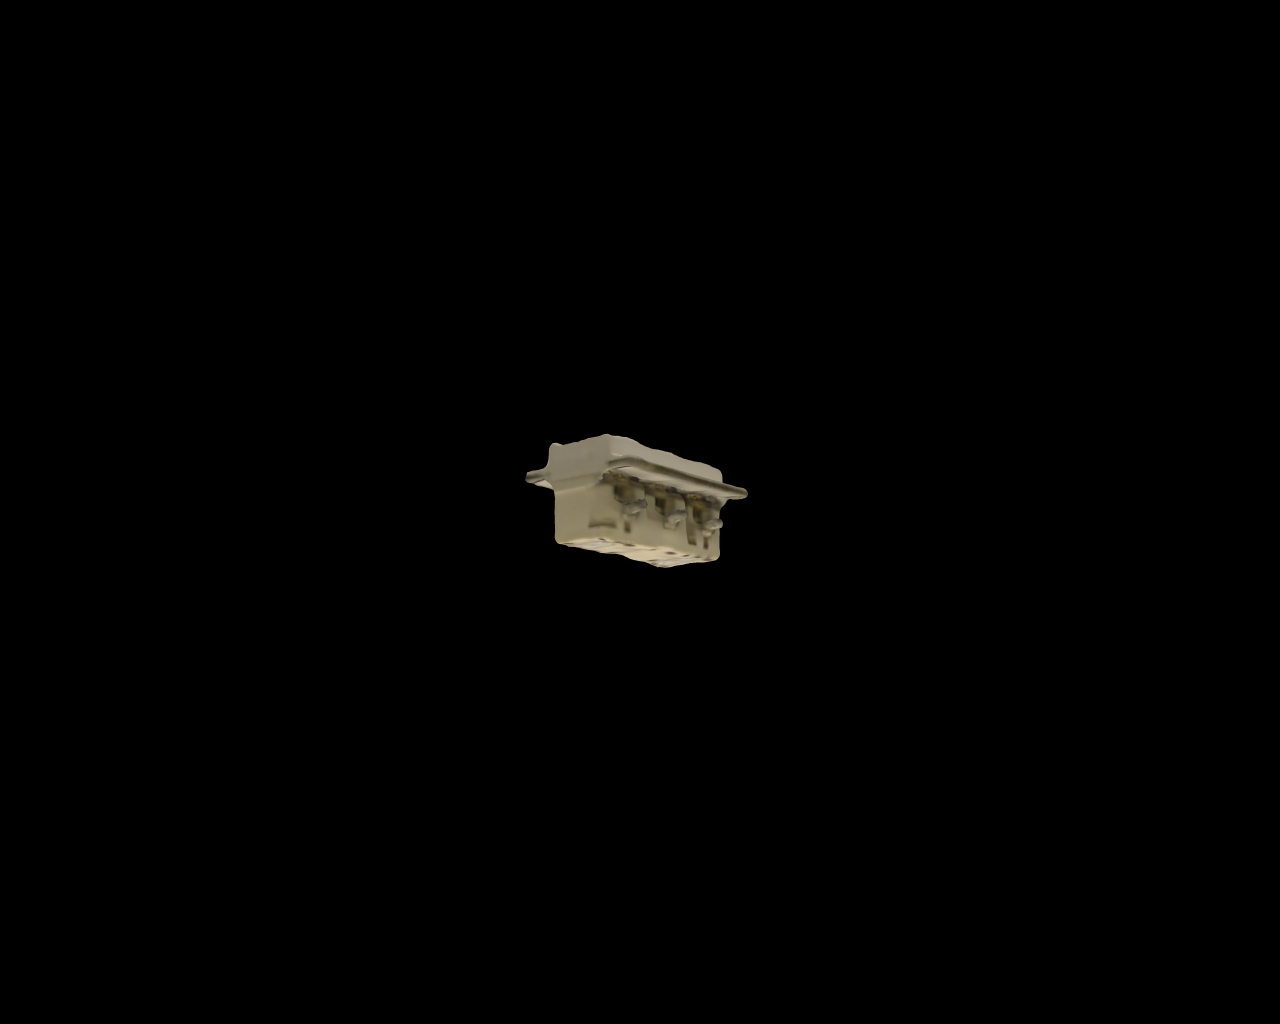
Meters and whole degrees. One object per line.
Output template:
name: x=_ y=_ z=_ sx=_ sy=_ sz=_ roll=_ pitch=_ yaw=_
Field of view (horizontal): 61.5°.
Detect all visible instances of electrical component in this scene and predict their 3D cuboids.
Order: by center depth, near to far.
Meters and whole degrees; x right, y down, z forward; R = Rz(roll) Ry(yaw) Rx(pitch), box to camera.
electrical component: x=0.001 y=-0.003 z=0.650 sx=0.078 sy=0.063 sz=0.121 roll=-8 pitch=-14 yaw=35
